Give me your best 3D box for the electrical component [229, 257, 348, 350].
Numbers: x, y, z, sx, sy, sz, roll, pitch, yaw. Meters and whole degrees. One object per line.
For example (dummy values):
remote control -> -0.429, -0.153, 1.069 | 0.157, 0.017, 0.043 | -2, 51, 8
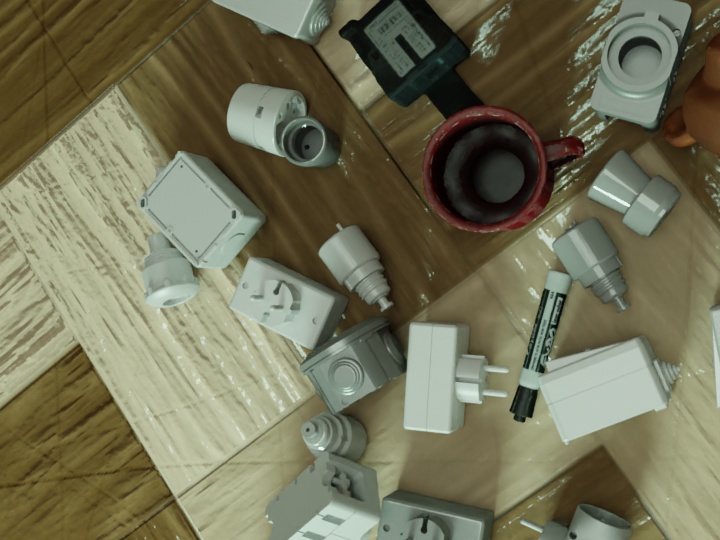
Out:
electrical component -> -0.065, 0.027, 0.874 | 0.083, 0.076, 0.047 | 26, 96, 17

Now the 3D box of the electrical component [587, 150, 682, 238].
electrical component -> 0.205, -0.056, 0.802 | 0.055, 0.045, 0.045 | 38, 100, 15

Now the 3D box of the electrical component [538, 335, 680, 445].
electrical component -> 0.187, 0.081, 0.795 | 0.096, 0.062, 0.061 | -24, 81, 16

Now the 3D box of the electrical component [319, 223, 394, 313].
electrical component -> 0.000, 0.000, 0.872 | 0.040, 0.040, 0.078 | -39, 77, 14

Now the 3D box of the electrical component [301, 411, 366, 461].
electrical component -> -0.025, 0.133, 0.860 | 0.040, 0.078, 0.040 | -7, 73, 22

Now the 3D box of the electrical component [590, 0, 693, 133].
electrical component -> 0.209, -0.154, 0.798 | 0.050, 0.056, 0.089 | 19, 94, 18

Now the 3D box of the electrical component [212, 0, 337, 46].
electrical component -> -0.062, -0.244, 0.894 | 0.100, 0.048, 0.099 | 27, 97, 17

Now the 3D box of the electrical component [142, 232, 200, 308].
electrical component -> -0.167, -0.001, 0.926 | 0.048, 0.048, 0.062 | -23, 74, 16

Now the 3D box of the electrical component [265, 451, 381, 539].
electrical component -> -0.027, 0.193, 0.853 | 0.089, 0.056, 0.050 | -46, 32, 31

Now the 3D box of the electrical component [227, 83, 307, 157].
electrical component -> -0.078, -0.126, 0.895 | 0.047, 0.055, 0.055 | 17, 94, 22

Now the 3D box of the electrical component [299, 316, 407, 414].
electrical component -> -0.003, 0.074, 0.851 | 0.080, 0.080, 0.051 | -32, 84, 15

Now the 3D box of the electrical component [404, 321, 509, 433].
electrical component -> 0.078, 0.084, 0.839 | 0.076, 0.047, 0.083 | 3, 90, 19

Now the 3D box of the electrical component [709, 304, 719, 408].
electrical component -> 0.278, 0.055, 0.766 | 0.061, 0.062, 0.096 | -11, 85, 18

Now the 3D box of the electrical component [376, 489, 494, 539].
electrical component -> 0.053, 0.207, 0.830 | 0.083, 0.076, 0.047 | 9, 91, 19

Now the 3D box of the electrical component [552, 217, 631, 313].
electrical component -> 0.178, -0.003, 0.812 | 0.040, 0.040, 0.078 | -34, 79, 15

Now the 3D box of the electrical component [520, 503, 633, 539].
electrical component -> 0.154, 0.214, 0.812 | 0.079, 0.044, 0.077 | 21, 95, 17

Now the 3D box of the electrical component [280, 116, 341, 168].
electrical component -> -0.039, -0.103, 0.884 | 0.040, 0.046, 0.040 | -1, 88, 19

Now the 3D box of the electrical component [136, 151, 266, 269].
electrical component -> -0.136, -0.054, 0.907 | 0.096, 0.061, 0.061 | 45, 102, 14
